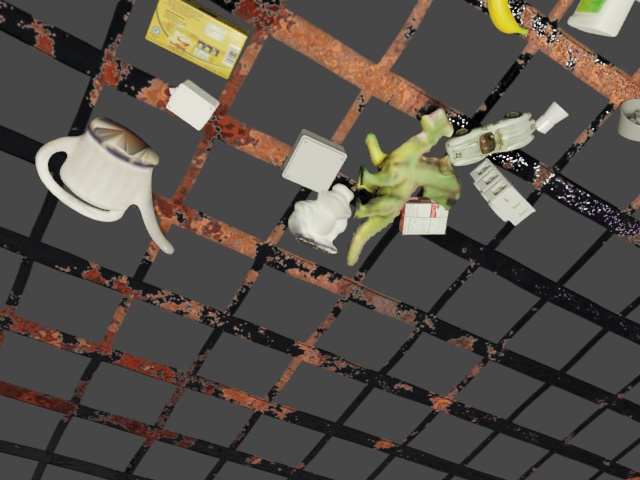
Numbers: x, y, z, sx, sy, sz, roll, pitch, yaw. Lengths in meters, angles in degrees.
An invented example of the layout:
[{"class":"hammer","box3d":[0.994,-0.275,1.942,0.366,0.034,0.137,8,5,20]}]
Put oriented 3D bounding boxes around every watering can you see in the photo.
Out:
[{"class":"watering can","box3d":[-0.423,-0.119,1.110,0.345,0.106,0.221,33,113,-22]}]

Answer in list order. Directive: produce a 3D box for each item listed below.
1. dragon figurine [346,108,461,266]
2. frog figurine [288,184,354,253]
[{"class":"dragon figurine","box3d":[0.197,-0.106,1.152,0.243,0.125,0.401,5,122,-3]},{"class":"frog figurine","box3d":[0.004,-0.060,1.200,0.137,0.122,0.161,22,81,-17]}]
